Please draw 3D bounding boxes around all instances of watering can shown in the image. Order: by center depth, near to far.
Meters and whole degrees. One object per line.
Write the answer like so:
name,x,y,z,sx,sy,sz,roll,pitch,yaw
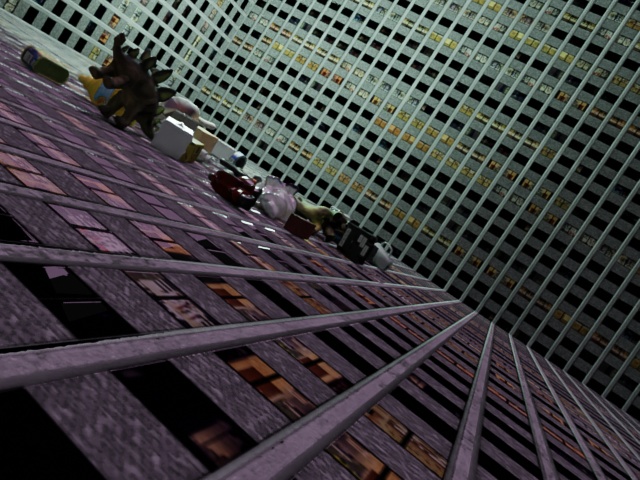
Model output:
watering can,-0.551,-0.502,2.081,0.348,0.104,0.224,3,1,-35

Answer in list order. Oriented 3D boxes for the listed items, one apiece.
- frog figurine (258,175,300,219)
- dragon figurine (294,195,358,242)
frog figurine,-0.137,-0.108,1.583,0.136,0.121,0.163,40,37,-28
dragon figurine,0.006,-0.095,1.880,0.406,0.121,0.247,26,14,-49
